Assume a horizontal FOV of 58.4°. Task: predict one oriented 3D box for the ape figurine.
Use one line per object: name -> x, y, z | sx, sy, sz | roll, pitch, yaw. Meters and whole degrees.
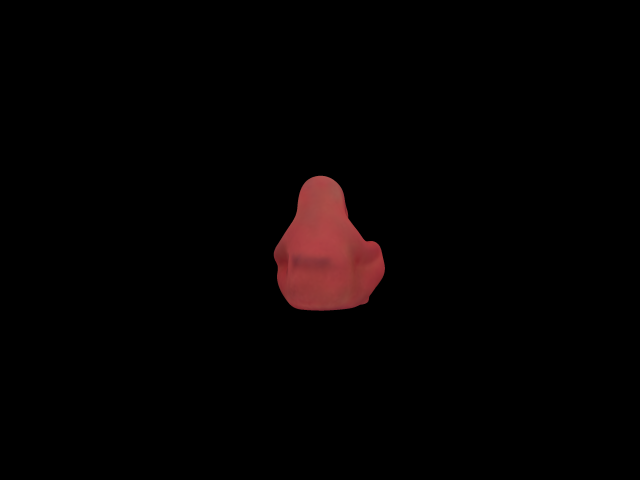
ape figurine -> 0.004, 0.001, 0.400 | 0.077, 0.092, 0.076 | 0, 0, 24
